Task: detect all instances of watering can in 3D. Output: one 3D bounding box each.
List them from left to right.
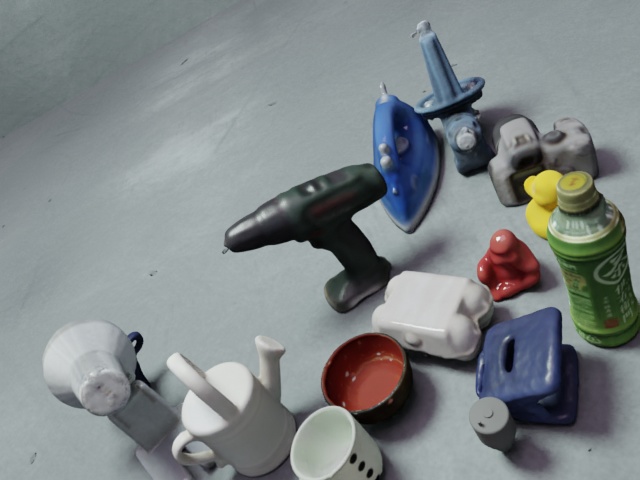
[{"bbox_3d":[-0.112,0.193,0.698,0.100,0.195,0.173,3,50,38],"label":"watering can"}]

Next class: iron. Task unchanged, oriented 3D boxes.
[{"bbox_3d":[0.125,-0.147,0.948,0.118,0.142,0.258,-16,40,21],"label":"iron"}]

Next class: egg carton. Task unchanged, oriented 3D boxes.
[{"bbox_3d":[0.140,0.096,0.727,0.149,0.070,0.107,4,50,39],"label":"egg carton"}]

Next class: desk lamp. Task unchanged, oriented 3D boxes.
[{"bbox_3d":[-0.255,0.213,0.763,0.118,0.214,0.202,-48,39,-18],"label":"desk lamp"}]

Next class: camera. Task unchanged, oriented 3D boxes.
[{"bbox_3d":[0.311,-0.141,0.841,0.143,0.101,0.136,-20,39,17],"label":"camera"}]

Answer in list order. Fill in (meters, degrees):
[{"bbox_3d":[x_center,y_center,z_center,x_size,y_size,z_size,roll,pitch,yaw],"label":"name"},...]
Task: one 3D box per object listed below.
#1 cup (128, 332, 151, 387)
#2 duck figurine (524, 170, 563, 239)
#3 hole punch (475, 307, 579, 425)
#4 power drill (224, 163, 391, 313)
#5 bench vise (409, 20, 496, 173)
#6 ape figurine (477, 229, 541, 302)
[{"bbox_3d":[-0.303,0.211,0.898,0.091,0.095,0.118,9,54,42],"label":"cup"},{"bbox_3d":[0.312,-0.051,0.753,0.077,0.086,0.104,-40,38,-8],"label":"duck figurine"},{"bbox_3d":[0.216,0.135,0.611,0.100,0.091,0.109,-7,44,30],"label":"hole punch"},{"bbox_3d":[0.007,0.003,0.811,0.229,0.209,0.075,-35,37,-3],"label":"power drill"},{"bbox_3d":[0.217,-0.233,0.911,0.121,0.220,0.207,-32,37,2],"label":"bench vise"},{"bbox_3d":[0.235,0.024,0.720,0.077,0.092,0.076,10,55,42],"label":"ape figurine"}]
